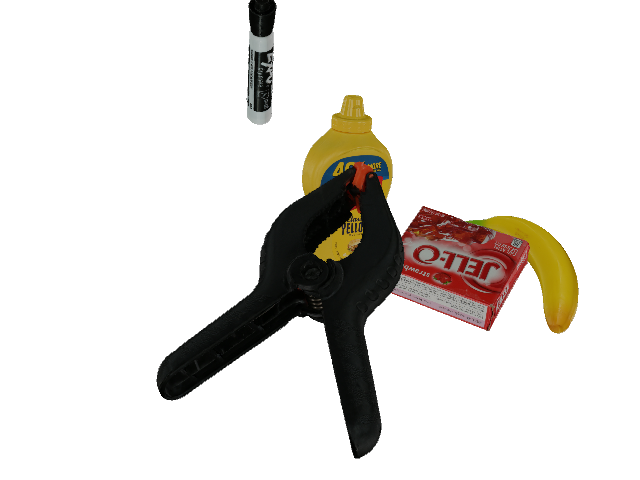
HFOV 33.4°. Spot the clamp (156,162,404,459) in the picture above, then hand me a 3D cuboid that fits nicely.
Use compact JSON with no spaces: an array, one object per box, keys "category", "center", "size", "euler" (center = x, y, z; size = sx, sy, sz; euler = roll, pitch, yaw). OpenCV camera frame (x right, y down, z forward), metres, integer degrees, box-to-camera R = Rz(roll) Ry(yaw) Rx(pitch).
[{"category":"clamp","center":[0.005,0.034,0.567],"size":[0.120,0.171,0.039],"euler":[25,-26,18]}]

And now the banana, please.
[{"category":"banana","center":[0.224,0.025,1.112],"size":[0.069,0.037,0.198],"euler":[-31,38,-2]}]

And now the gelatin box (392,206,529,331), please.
[{"category":"gelatin box","center":[0.099,0.019,0.787],"size":[0.089,0.030,0.073],"euler":[20,49,20]}]

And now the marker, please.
[{"category":"marker","center":[-0.043,-0.128,0.763],"size":[0.020,0.020,0.121],"euler":[0,-33,-4]}]

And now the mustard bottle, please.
[{"category":"mustard bottle","center":[0.027,-0.053,1.095],"size":[0.096,0.192,0.058],"euler":[-5,20,-25]}]
